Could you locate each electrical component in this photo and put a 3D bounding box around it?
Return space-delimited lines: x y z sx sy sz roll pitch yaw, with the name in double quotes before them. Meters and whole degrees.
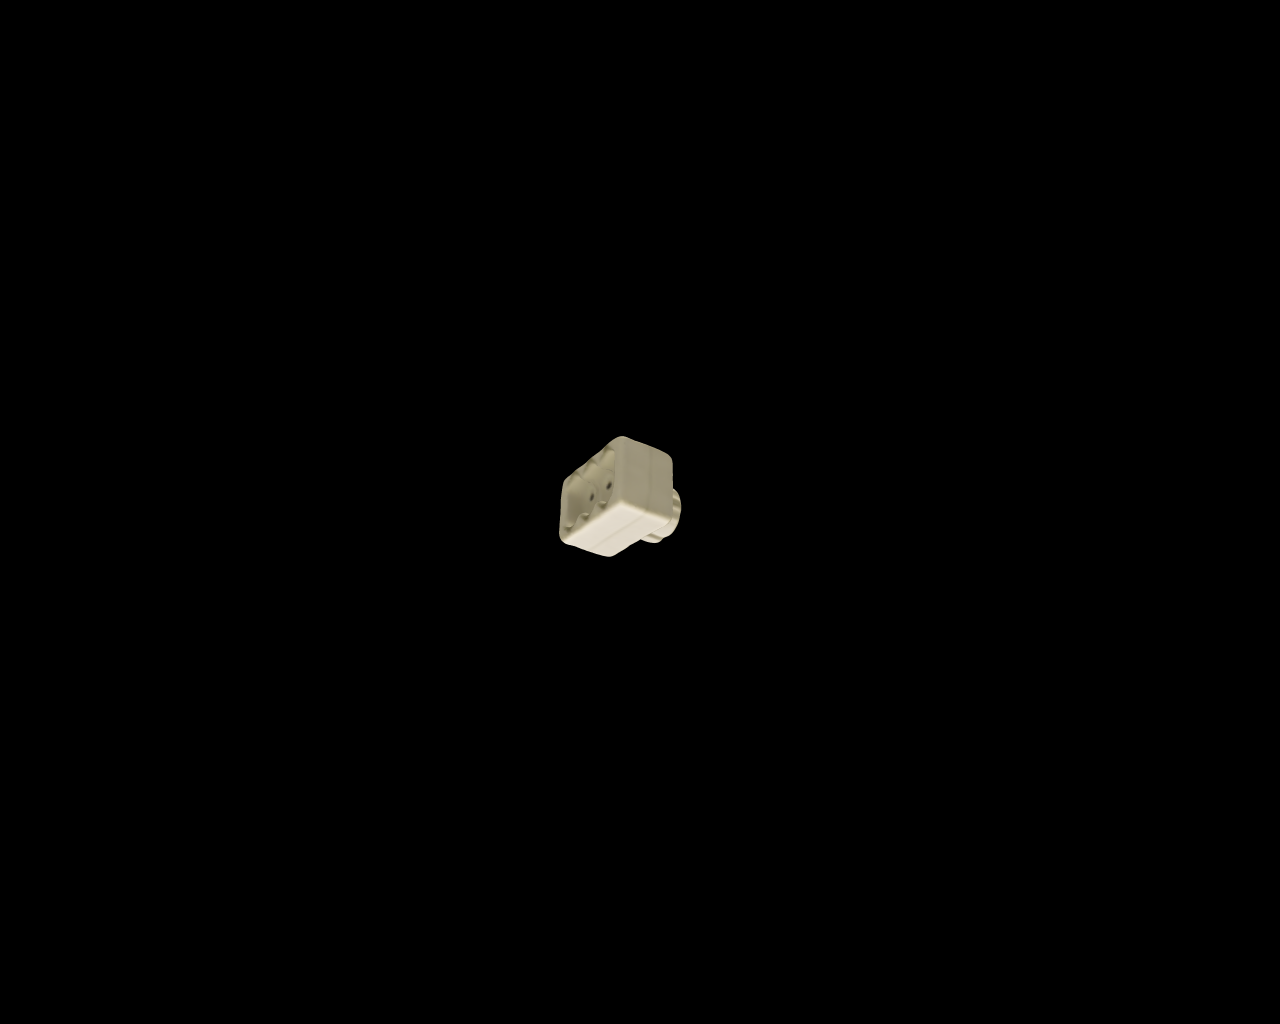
"electrical component" 0.001 -0.003 0.650 0.077 0.047 0.065 19 -34 -31
